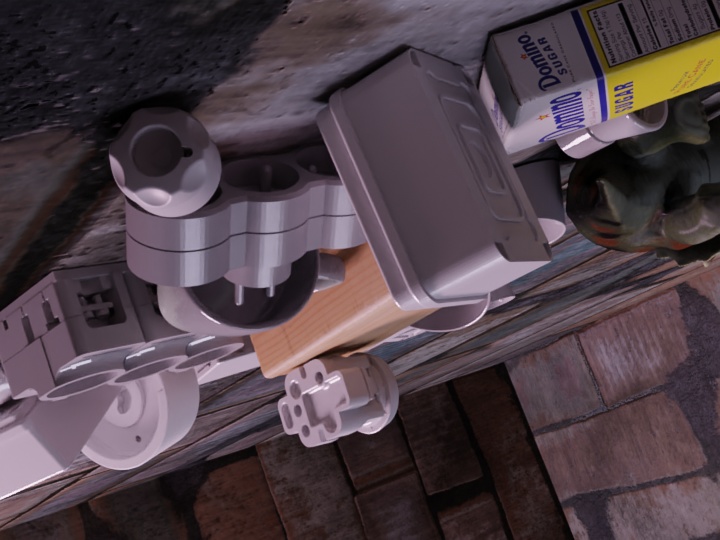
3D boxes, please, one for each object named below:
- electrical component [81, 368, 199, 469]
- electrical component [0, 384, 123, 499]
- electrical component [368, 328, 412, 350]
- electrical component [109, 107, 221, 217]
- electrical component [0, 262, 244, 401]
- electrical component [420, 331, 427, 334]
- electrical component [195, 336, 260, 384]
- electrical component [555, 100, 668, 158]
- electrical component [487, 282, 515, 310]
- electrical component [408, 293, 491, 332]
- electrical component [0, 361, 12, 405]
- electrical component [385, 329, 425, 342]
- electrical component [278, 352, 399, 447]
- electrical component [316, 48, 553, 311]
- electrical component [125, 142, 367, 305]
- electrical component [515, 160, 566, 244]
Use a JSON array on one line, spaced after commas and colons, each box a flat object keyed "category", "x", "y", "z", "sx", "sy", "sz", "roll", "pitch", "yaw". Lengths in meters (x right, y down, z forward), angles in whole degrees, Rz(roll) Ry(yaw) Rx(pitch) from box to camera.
[{"category": "electrical component", "x": -0.178, "y": 0.097, "z": 0.851, "sx": 0.108, "sy": 0.108, "sz": 0.060, "roll": -26, "pitch": 175, "yaw": 27}, {"category": "electrical component", "x": -0.241, "y": 0.108, "z": 0.782, "sx": 0.109, "sy": 0.056, "sz": 0.108, "roll": -26, "pitch": -158, "yaw": 27}, {"category": "electrical component", "x": -0.003, "y": 0.044, "z": 1.038, "sx": 0.061, "sy": 0.061, "sz": 0.096, "roll": -11, "pitch": 166, "yaw": -45}, {"category": "electrical component", "x": -0.081, "y": -0.044, "z": 0.467, "sx": 0.043, "sy": 0.043, "sz": 0.062, "roll": -21, "pitch": 171, "yaw": 0}, {"category": "electrical component", "x": -0.149, "y": 0.037, "z": 0.706, "sx": 0.089, "sy": 0.061, "sz": 0.150, "roll": -29, "pitch": 167, "yaw": 40}, {"category": "electrical component", "x": 0.073, "y": 0.047, "z": 1.252, "sx": 0.040, "sy": 0.046, "sz": 0.040, "roll": -20, "pitch": 170, "yaw": -4}, {"category": "electrical component", "x": -0.105, "y": 0.059, "z": 0.946, "sx": 0.100, "sy": 0.048, "sz": 0.100, "roll": -15, "pitch": 169, "yaw": -29}, {"category": "electrical component", "x": 0.153, "y": -0.096, "z": 0.671, "sx": 0.044, "sy": 0.044, "sz": 0.065, "roll": -13, "pitch": 172, "yaw": -37}, {"category": "electrical component", "x": 0.096, "y": -0.007, "z": 0.908, "sx": 0.043, "sy": 0.081, "sz": 0.043, "roll": -19, "pitch": 169, "yaw": -4}, {"category": "electrical component", "x": 0.052, "y": -0.003, "z": 0.801, "sx": 0.099, "sy": 0.064, "sz": 0.099, "roll": 13, "pitch": 156, "yaw": 6}, {"category": "electrical component", "x": -0.273, "y": 0.075, "z": 0.705, "sx": 0.077, "sy": 0.043, "sz": 0.079, "roll": -29, "pitch": 157, "yaw": -5}, {"category": "electrical component", "x": 0.061, "y": 0.032, "z": 1.118, "sx": 0.109, "sy": 0.056, "sz": 0.109, "roll": -24, "pitch": 169, "yaw": 20}, {"category": "electrical component", "x": -0.011, "y": 0.088, "z": 0.744, "sx": 0.057, "sy": 0.058, "sz": 0.078, "roll": -6, "pitch": 162, "yaw": -41}, {"category": "electrical component", "x": 0.036, "y": -0.041, "z": 0.519, "sx": 0.057, "sy": 0.113, "sz": 0.078, "roll": -29, "pitch": 167, "yaw": 26}, {"category": "electrical component", "x": -0.053, "y": -0.015, "z": 0.552, "sx": 0.138, "sy": 0.052, "sz": 0.073, "roll": -15, "pitch": 126, "yaw": -31}, {"category": "electrical component", "x": 0.114, "y": -0.048, "z": 0.851, "sx": 0.099, "sy": 0.064, "sz": 0.099, "roll": -8, "pitch": 162, "yaw": -3}]
